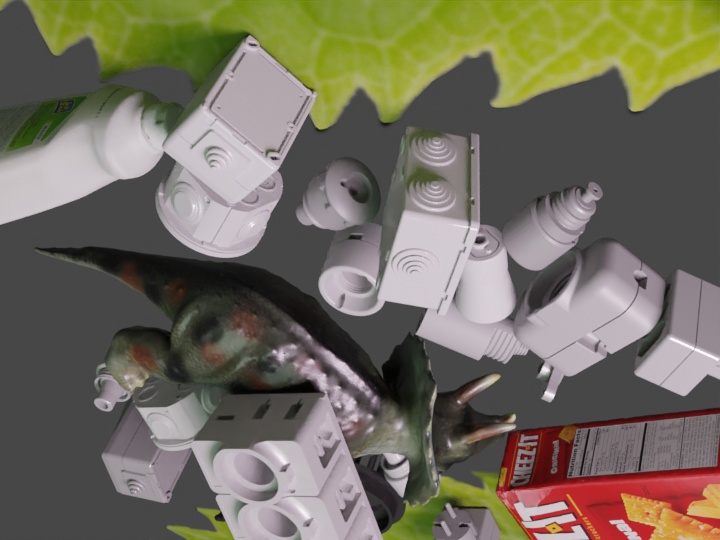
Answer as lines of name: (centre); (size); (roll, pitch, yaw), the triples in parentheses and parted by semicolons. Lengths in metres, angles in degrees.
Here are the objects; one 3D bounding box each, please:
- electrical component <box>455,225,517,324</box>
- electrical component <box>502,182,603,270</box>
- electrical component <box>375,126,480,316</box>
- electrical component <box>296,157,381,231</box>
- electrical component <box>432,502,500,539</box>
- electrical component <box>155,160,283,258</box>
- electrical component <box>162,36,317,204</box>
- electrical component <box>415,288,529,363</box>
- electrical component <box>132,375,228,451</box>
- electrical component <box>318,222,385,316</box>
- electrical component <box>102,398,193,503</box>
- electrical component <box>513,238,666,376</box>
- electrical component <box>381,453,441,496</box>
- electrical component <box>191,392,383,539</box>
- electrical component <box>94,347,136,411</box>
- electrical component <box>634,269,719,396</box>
electrical component: (0.085, 0.001, 0.746); (0.044, 0.044, 0.065); (6, 141, 17)
electrical component: (0.127, -0.032, 0.703); (0.040, 0.040, 0.078); (35, 136, -13)
electrical component: (0.043, -0.033, 0.695); (0.048, 0.099, 0.099); (10, 138, -5)
electrical component: (-0.020, -0.048, 0.747); (0.048, 0.048, 0.062); (43, 142, -21)
electrical component: (0.089, 0.243, 0.979); (0.047, 0.065, 0.076); (-6, 131, 27)
electrical component: (-0.097, -0.053, 0.748); (0.080, 0.080, 0.051); (30, 132, -8)
electrical component: (-0.081, -0.090, 0.689); (0.062, 0.096, 0.061); (39, 135, -18)
electrical component: (0.086, 0.043, 0.793); (0.081, 0.043, 0.043); (23, 138, 0)
electrical component: (-0.155, 0.115, 0.942); (0.080, 0.080, 0.051); (-6, 125, 28)
electrical component: (0.000, 0.000, 0.783); (0.055, 0.047, 0.055); (12, 137, 11)
electrical component: (-0.199, 0.168, 1.001); (0.061, 0.096, 0.061); (8, 136, 16)
electrical component: (0.153, 0.023, 0.738); (0.059, 0.053, 0.095); (36, 136, -14)
electrical component: (0.039, 0.170, 0.943); (0.043, 0.043, 0.062); (-18, 123, 35)
electrical component: (-0.051, 0.168, 0.786); (0.089, 0.061, 0.150); (-5, 120, 27)
electrical component: (-0.216, 0.097, 0.961); (0.043, 0.062, 0.043); (12, 137, 11)
electrical component: (0.232, 0.049, 0.722); (0.077, 0.065, 0.047); (24, 138, -2)
